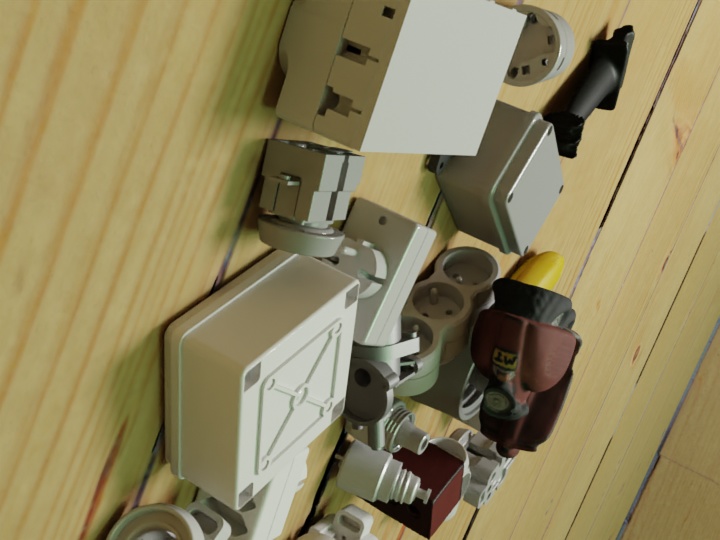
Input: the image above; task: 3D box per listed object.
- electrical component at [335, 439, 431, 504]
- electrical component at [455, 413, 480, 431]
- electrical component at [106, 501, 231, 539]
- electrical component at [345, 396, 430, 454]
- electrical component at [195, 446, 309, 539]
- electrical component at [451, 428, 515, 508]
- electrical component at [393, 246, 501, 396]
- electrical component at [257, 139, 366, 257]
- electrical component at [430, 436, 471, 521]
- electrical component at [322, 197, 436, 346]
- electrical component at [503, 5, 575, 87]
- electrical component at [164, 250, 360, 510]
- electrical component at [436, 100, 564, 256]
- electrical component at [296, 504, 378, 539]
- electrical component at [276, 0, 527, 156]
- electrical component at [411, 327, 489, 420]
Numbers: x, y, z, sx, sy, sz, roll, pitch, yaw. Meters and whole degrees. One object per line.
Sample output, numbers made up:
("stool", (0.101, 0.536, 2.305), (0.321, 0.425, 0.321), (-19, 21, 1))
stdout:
("electrical component", (0.017, 0.162, 0.840), (0.040, 0.078, 0.040), (21, 90, -81))
("electrical component", (0.138, 0.124, 1.040), (0.065, 0.077, 0.047), (-50, 152, -28))
("electrical component", (-0.110, 0.164, 0.602), (0.078, 0.058, 0.057), (-55, 157, -19))
("electrical component", (0.023, 0.118, 0.818), (0.043, 0.062, 0.043), (-45, 150, -36))
("electrical component", (-0.059, 0.130, 0.682), (0.077, 0.047, 0.065), (-13, 125, -60))
("electrical component", (0.115, 0.196, 1.089), (0.078, 0.057, 0.058), (-44, 149, -37))
("electrical component", (0.059, 0.049, 0.835), (0.138, 0.052, 0.073), (-45, 151, -35))
("electrical component", (-0.028, -0.039, 0.580), (0.066, 0.048, 0.055), (-9, 114, -62))
("electrical component", (0.067, 0.211, 1.021), (0.079, 0.044, 0.077), (-41, 148, -41))
("electrical component", (0.000, 0.000, 0.672), (0.083, 0.047, 0.076), (-65, 157, 4))
("electrical component", (0.120, -0.157, 0.754), (0.047, 0.055, 0.055), (-22, 133, -61))
("electrical component", (-0.055, 0.059, 0.609), (0.109, 0.056, 0.108), (-38, 146, -44))
("electrical component", (0.109, -0.068, 0.813), (0.078, 0.057, 0.113), (-58, 156, -12))
("electrical component", (-0.024, 0.228, 0.841), (0.057, 0.058, 0.078), (-10, 123, -65))
("electrical component", (0.024, -0.115, 0.587), (0.150, 0.062, 0.089), (-10, 122, -61))
("electrical component", (0.096, 0.078, 0.929), (0.108, 0.060, 0.108), (-45, 150, -35))
